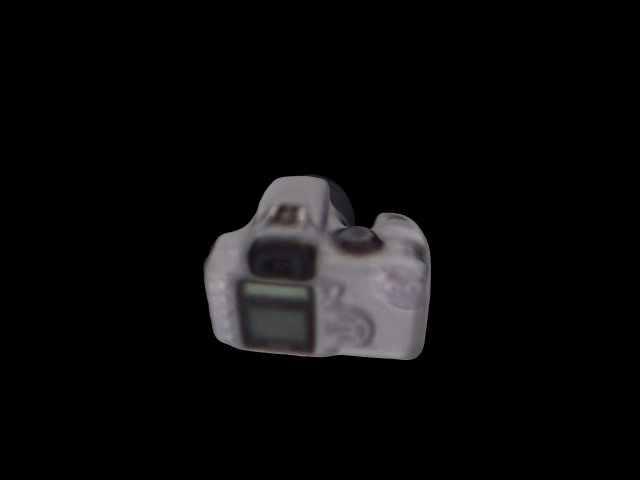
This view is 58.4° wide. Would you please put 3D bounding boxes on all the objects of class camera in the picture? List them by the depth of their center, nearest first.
[{"bbox_3d":[0.004,0.001,0.400,0.143,0.101,0.137,4,33,6],"label":"camera"}]
